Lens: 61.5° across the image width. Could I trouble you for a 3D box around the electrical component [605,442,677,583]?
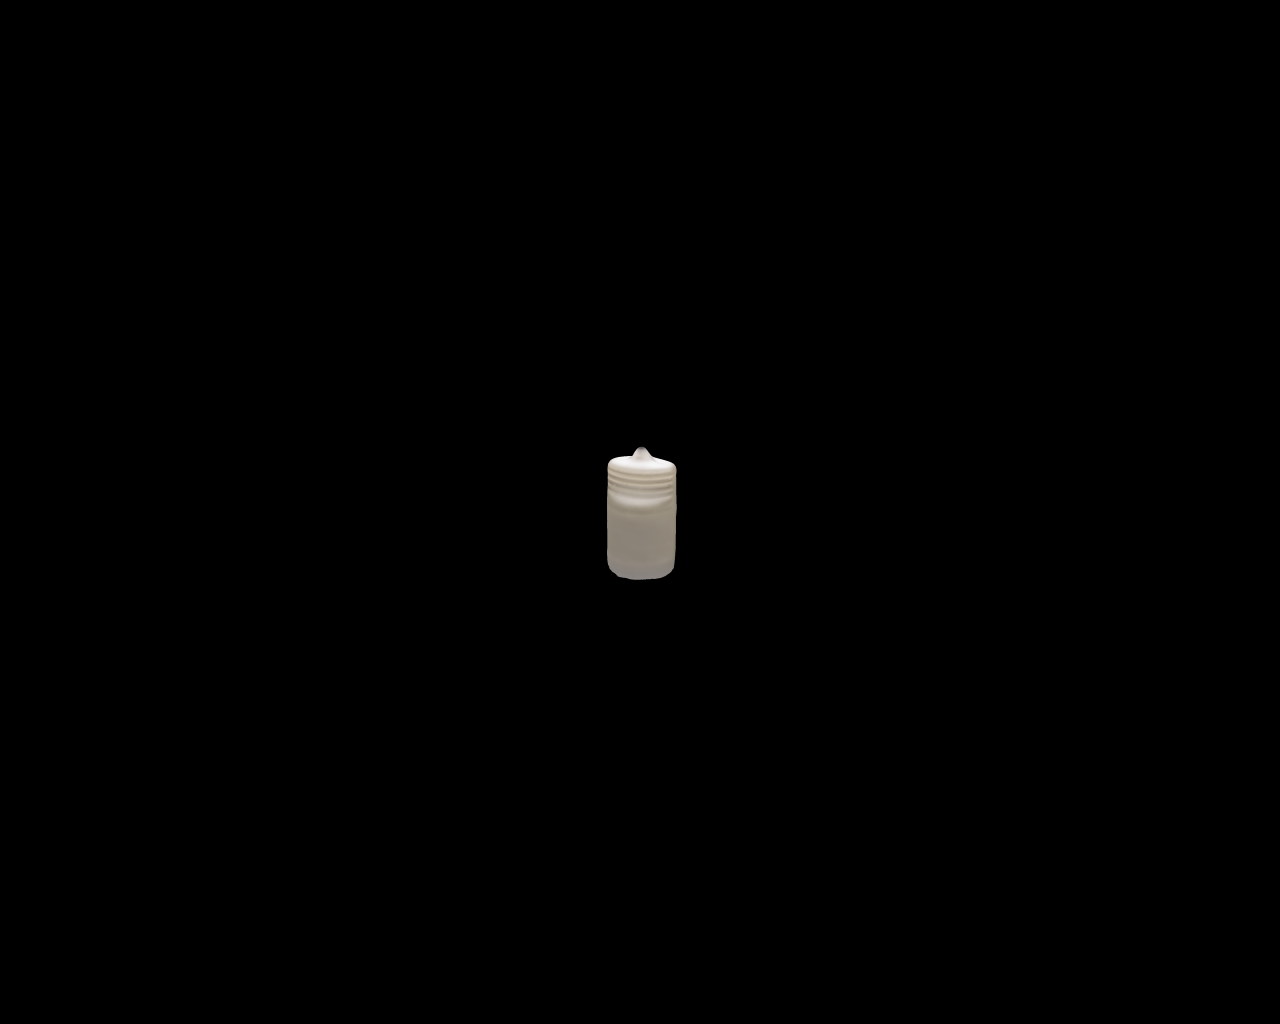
[{"bbox_3d":[0.001,-0.003,0.650,0.043,0.080,0.043,0,22,0],"label":"electrical component"}]
